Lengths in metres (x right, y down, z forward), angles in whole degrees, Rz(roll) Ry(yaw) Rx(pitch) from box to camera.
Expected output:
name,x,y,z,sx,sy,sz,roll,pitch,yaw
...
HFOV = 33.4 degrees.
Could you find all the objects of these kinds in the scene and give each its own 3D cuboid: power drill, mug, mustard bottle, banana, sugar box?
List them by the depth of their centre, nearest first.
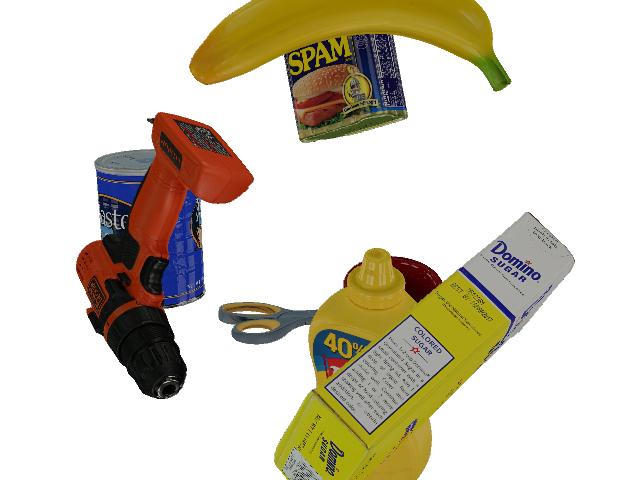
name,x,y,z,sx,sy,sz,roll,pitch,yaw
sugar box,0.057,0.064,0.567,0.176,0.048,0.093,-34,-18,-32
banana,0.021,-0.125,0.623,0.197,0.069,0.037,-2,-15,-15
mustard bottle,0.038,0.090,0.786,0.096,0.192,0.058,17,36,23
power drill,-0.125,0.008,0.847,0.057,0.188,0.185,13,25,-40
mug,0.066,0.081,0.999,0.093,0.081,0.117,3,35,2

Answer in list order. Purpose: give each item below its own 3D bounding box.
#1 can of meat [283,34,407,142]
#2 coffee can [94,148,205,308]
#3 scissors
name,x,y,z,sx,sy,sz,roll,pitch,yaw
can of meat,0.019,-0.133,0.889,0.102,0.084,0.057,-12,-2,41
coffee can,-0.169,-0.013,1.063,0.103,0.140,0.103,-1,15,0
scissors,-0.015,0.093,1.188,0.201,0.016,0.096,4,21,1
